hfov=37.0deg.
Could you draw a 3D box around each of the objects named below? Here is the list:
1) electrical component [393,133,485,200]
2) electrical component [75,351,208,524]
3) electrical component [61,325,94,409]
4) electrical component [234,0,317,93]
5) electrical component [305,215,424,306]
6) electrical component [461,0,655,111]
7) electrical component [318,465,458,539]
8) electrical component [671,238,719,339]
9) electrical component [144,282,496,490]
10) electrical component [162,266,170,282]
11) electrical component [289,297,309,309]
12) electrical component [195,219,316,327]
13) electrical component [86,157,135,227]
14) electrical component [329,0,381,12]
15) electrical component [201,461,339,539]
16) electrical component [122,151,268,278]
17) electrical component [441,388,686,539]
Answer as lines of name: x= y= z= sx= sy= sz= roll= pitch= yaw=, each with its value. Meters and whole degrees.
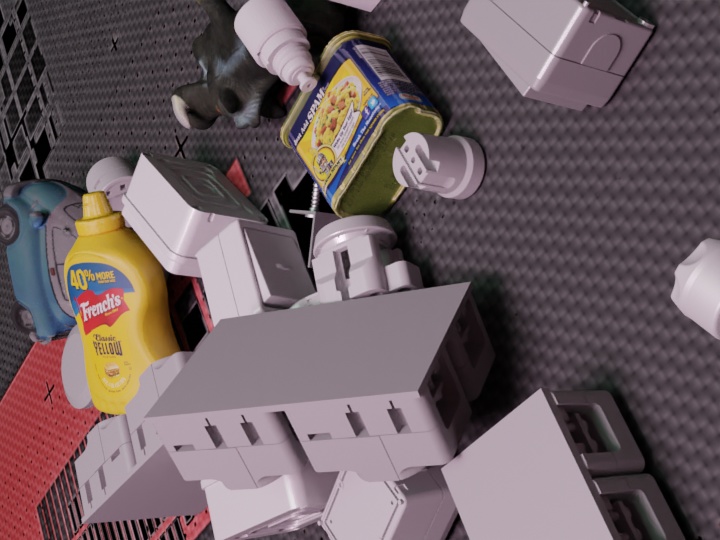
electrical component: x=0.049 y=-0.067 z=0.678 sx=0.040 sy=0.046 sz=0.040 roll=-7 pitch=81 yaw=51
electrical component: x=-0.135 y=0.128 z=0.835 sx=0.186 sy=0.105 sz=0.060 roll=-44 pitch=54 yaw=39
electrical component: x=-0.247 y=0.091 z=1.019 sx=0.080 sy=0.051 sz=0.080 roll=-7 pitch=80 yaw=50
electrical component: x=-0.053 y=-0.152 z=0.728 sx=0.040 sy=0.040 sz=0.078 roll=-51 pitch=61 yaw=34
electrical component: x=0.000 y=0.000 z=0.720 sx=0.078 sy=0.058 sz=0.057 roll=-23 pitch=64 yaw=26
electrical component: x=0.104 y=-0.139 z=0.606 sx=0.096 sy=0.062 sz=0.061 roll=54 pitch=126 yaw=39
electrical component: x=0.021 y=0.154 z=0.683 sx=0.061 sy=0.061 sz=0.096 roll=50 pitch=131 yaw=41
electrical component: x=0.182 y=0.016 z=0.508 sx=0.062 sy=0.043 sz=0.043 roll=45 pitch=120 yaw=42
electrical component: x=-0.021 y=0.073 z=0.657 sx=0.186 sy=0.105 sz=0.060 roll=-9 pitch=118 yaw=29
electrical component: x=-0.215 y=0.003 z=0.978 sx=0.079 sy=0.044 sz=0.077 roll=29 pitch=113 yaw=10
electrical component: x=-0.025 y=0.051 z=0.757 sx=0.045 sy=0.045 sz=0.055 roll=-54 pitch=49 yaw=33
electrical component: x=-0.076 y=0.004 z=0.809 sx=0.061 sy=0.062 sz=0.096 roll=-36 pitch=59 yaw=34
electrical component: x=-0.227 y=-0.075 z=1.012 sx=0.047 sy=0.055 sz=0.055 roll=50 pitch=123 yaw=45
electrical component: x=0.011 y=-0.264 z=0.699 sx=0.186 sy=0.105 sz=0.060 roll=-43 pitch=55 yaw=39
electrical component: x=-0.051 y=0.147 z=0.754 sx=0.113 sy=0.078 sz=0.057 roll=-34 pitch=64 yaw=44
electrical component: x=-0.137 y=-0.043 z=0.879 sx=0.113 sy=0.078 sz=0.057 roll=44 pitch=116 yaw=44
electrical component: x=0.117 y=0.148 z=0.559 sx=0.089 sy=0.062 sz=0.150 roll=-47 pitch=52 yaw=37
